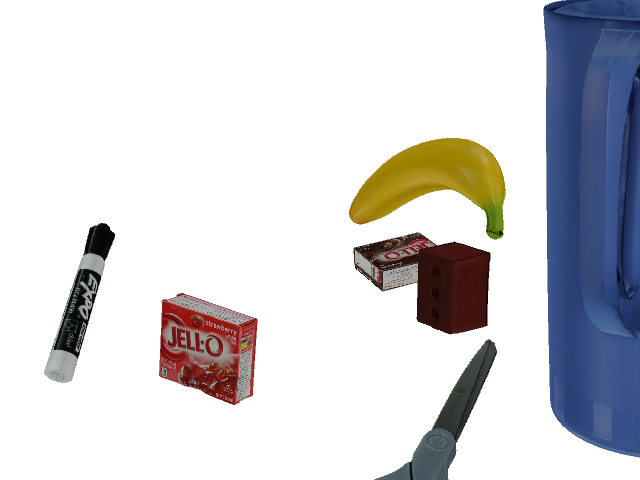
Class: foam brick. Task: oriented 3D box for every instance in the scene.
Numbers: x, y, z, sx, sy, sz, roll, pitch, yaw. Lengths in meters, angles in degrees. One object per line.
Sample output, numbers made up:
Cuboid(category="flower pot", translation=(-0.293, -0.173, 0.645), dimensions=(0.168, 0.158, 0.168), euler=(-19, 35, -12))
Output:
Cuboid(category="foam brick", translation=(0.131, 0.046, 1.054), dimensions=(0.051, 0.078, 0.053), euler=(-12, 20, -35))

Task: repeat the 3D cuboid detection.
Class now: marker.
Cuboid(category="marker", translation=(-0.164, 0.040, 0.735), dimensions=(0.020, 0.121, 0.020), euler=(7, -33, 4))

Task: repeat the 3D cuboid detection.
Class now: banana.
Cuboid(category="banana", translation=(0.079, -0.042, 0.786), dimensions=(0.037, 0.069, 0.198), euler=(31, -10, -24))

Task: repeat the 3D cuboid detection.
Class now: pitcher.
Cuboid(category="pitcher", translation=(0.178, -0.008, 0.569), dimensions=(0.149, 0.243, 0.145), euler=(-5, 18, -12))

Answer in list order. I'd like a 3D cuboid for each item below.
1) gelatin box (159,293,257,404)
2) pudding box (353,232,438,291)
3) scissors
Cuboid(category="gelatin box", translation=(-0.099, 0.093, 0.923), dimensions=(0.089, 0.073, 0.030), euler=(16, 20, 31))
Cuboid(category="pudding box", translation=(0.116, 0.030, 1.532), dimensions=(0.113, 0.039, 0.090), euler=(-15, 25, -20))
Cuboid(category="scissors", translation=(0.074, 0.124, 0.568), dimensions=(0.096, 0.016, 0.201), euler=(25, 44, 33))
